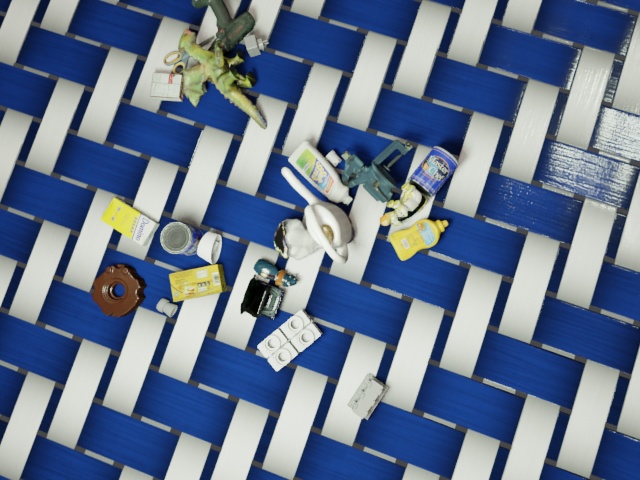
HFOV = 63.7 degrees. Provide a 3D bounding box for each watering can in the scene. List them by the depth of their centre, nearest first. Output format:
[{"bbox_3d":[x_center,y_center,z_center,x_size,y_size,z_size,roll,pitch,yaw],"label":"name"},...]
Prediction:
[{"bbox_3d":[0.005,-0.083,1.642,0.103,0.225,0.349,-31,83,20],"label":"watering can"}]

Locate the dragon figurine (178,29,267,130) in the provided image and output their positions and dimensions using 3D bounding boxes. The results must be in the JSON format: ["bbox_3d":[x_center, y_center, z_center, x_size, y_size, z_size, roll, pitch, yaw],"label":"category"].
[{"bbox_3d":[-0.361,-0.538,1.778,0.241,0.124,0.406,-16,105,26],"label":"dragon figurine"}]

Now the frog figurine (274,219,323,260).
[{"bbox_3d":[-0.067,-0.005,1.711,0.160,0.121,0.139,-6,73,-32],"label":"frog figurine"}]
